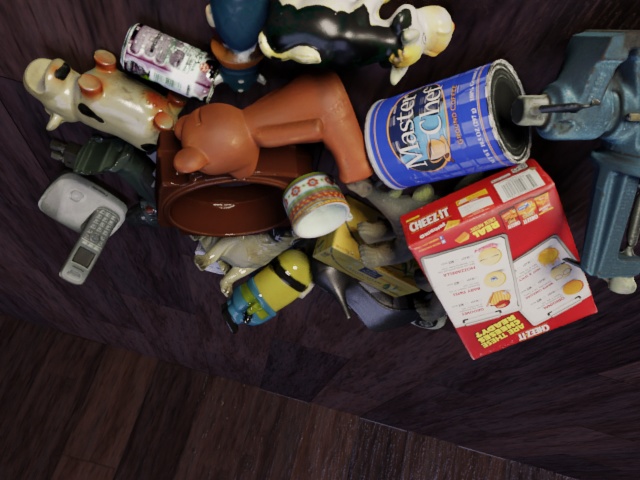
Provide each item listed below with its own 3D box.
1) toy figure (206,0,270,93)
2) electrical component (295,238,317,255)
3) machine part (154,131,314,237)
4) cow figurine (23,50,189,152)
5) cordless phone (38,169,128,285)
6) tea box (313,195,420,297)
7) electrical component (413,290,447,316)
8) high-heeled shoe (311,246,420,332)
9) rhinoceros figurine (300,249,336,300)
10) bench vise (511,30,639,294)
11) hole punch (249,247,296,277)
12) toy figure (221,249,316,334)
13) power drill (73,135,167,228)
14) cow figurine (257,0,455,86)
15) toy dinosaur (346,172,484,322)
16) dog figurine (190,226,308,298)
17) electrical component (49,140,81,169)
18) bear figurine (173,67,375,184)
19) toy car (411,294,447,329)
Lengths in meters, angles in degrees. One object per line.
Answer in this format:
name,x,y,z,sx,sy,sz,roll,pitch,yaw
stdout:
toy figure,-0.079,-0.208,0.548,0.064,0.058,0.154,23,159,-2
electrical component,-0.001,-0.003,0.935,0.102,0.045,0.078,3,125,19
machine part,-0.119,-0.075,0.730,0.201,0.087,0.201,1,159,-18
cow figurine,-0.283,-0.177,0.701,0.195,0.085,0.127,22,148,-16
cordless phone,-0.458,-0.021,0.992,0.089,0.184,0.146,-4,149,43
tea box,0.083,0.013,0.854,0.169,0.098,0.068,25,153,-21
electrical component,0.249,0.092,0.964,0.115,0.058,0.134,22,154,-17
high-heeled shoe,0.087,0.077,0.938,0.248,0.145,0.086,11,139,-46
rhinoceros figurine,0.025,0.071,1.043,0.112,0.073,0.190,4,154,41
bench vise,0.275,-0.061,0.486,0.224,0.240,0.129,-6,-158,-17
hole punch,-0.113,0.043,1.041,0.116,0.092,0.142,15,158,10
toy figure,-0.089,0.088,0.927,0.180,0.082,0.089,-30,145,2
power drill,-0.303,-0.085,0.898,0.232,0.086,0.207,-2,145,30
cow figurine,0.034,-0.186,0.482,0.167,0.098,0.068,13,148,5
toy dinosaur,0.210,0.028,0.742,0.198,0.105,0.471,-34,130,28
dog figurine,-0.113,-0.017,0.919,0.190,0.172,0.121,-32,138,4
electrical component,-0.413,-0.138,0.918,0.094,0.021,0.063,22,154,-14
bear figurine,-0.055,-0.108,0.598,0.196,0.120,0.131,-26,129,2
toy car,0.159,0.111,1.033,0.201,0.073,0.056,24,153,-17
